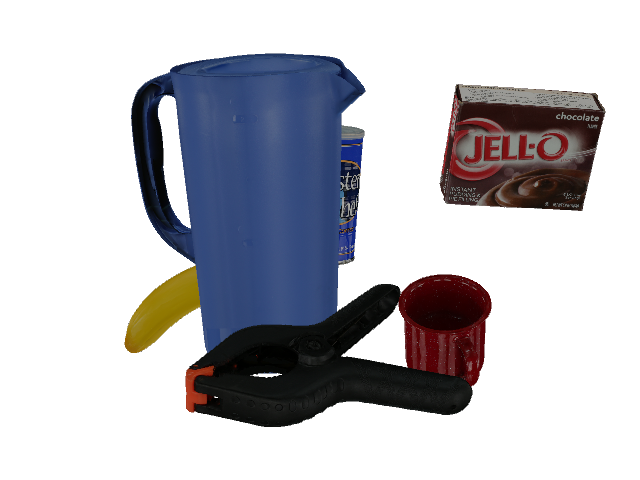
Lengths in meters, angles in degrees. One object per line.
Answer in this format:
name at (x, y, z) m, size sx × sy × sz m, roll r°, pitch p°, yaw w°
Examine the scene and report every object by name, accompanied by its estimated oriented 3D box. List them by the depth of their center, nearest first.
clamp at (-0.002, 0.072, 0.671) m, size 0.171 × 0.039 × 0.120 m, roll -2°, pitch 27°, yaw -13°
pudding box at (0.155, -0.072, 0.830) m, size 0.113 × 0.090 × 0.039 m, roll 2°, pitch 35°, yaw -3°
pitcher at (-0.055, -0.025, 0.845) m, size 0.144 × 0.243 × 0.149 m, roll -10°, pitch 18°, yaw -28°
banana at (-0.111, 0.056, 1.006) m, size 0.198 × 0.069 × 0.037 m, roll -18°, pitch 23°, yaw 17°
mug at (0.131, 0.101, 1.080) m, size 0.093 × 0.081 × 0.117 m, roll -16°, pitch 38°, yaw -15°
coffee can at (-0.009, -0.052, 1.145) m, size 0.103 × 0.140 × 0.103 m, roll 4°, pitch 11°, yaw -1°
